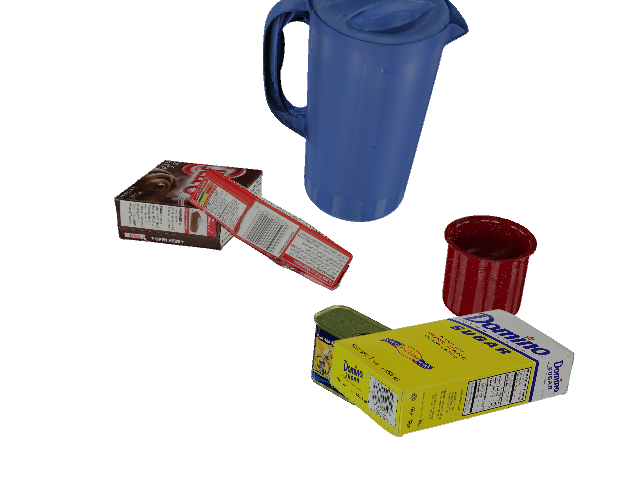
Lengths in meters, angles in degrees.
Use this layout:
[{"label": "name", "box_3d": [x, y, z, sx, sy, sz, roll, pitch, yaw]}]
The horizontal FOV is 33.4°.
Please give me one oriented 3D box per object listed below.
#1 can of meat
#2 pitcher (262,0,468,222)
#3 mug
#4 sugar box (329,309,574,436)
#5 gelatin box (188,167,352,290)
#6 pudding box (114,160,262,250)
[{"label": "can of meat", "box_3d": [0.038, 0.136, 1.238, 0.102, 0.084, 0.057, 26, 32, 36]}, {"label": "pitcher", "box_3d": [0.035, -0.138, 1.052, 0.144, 0.243, 0.149, -32, 57, -33]}, {"label": "mug", "box_3d": [0.166, 0.025, 1.102, 0.093, 0.081, 0.117, -5, 31, -14]}, {"label": "sugar box", "box_3d": [0.106, 0.101, 0.851, 0.175, 0.048, 0.093, -11, 27, -31]}, {"label": "gelatin box", "box_3d": [-0.032, -0.007, 0.690, 0.089, 0.030, 0.073, 30, 2, -35]}, {"label": "pudding box", "box_3d": [-0.105, -0.031, 0.873, 0.090, 0.039, 0.113, 6, 23, 12]}]
